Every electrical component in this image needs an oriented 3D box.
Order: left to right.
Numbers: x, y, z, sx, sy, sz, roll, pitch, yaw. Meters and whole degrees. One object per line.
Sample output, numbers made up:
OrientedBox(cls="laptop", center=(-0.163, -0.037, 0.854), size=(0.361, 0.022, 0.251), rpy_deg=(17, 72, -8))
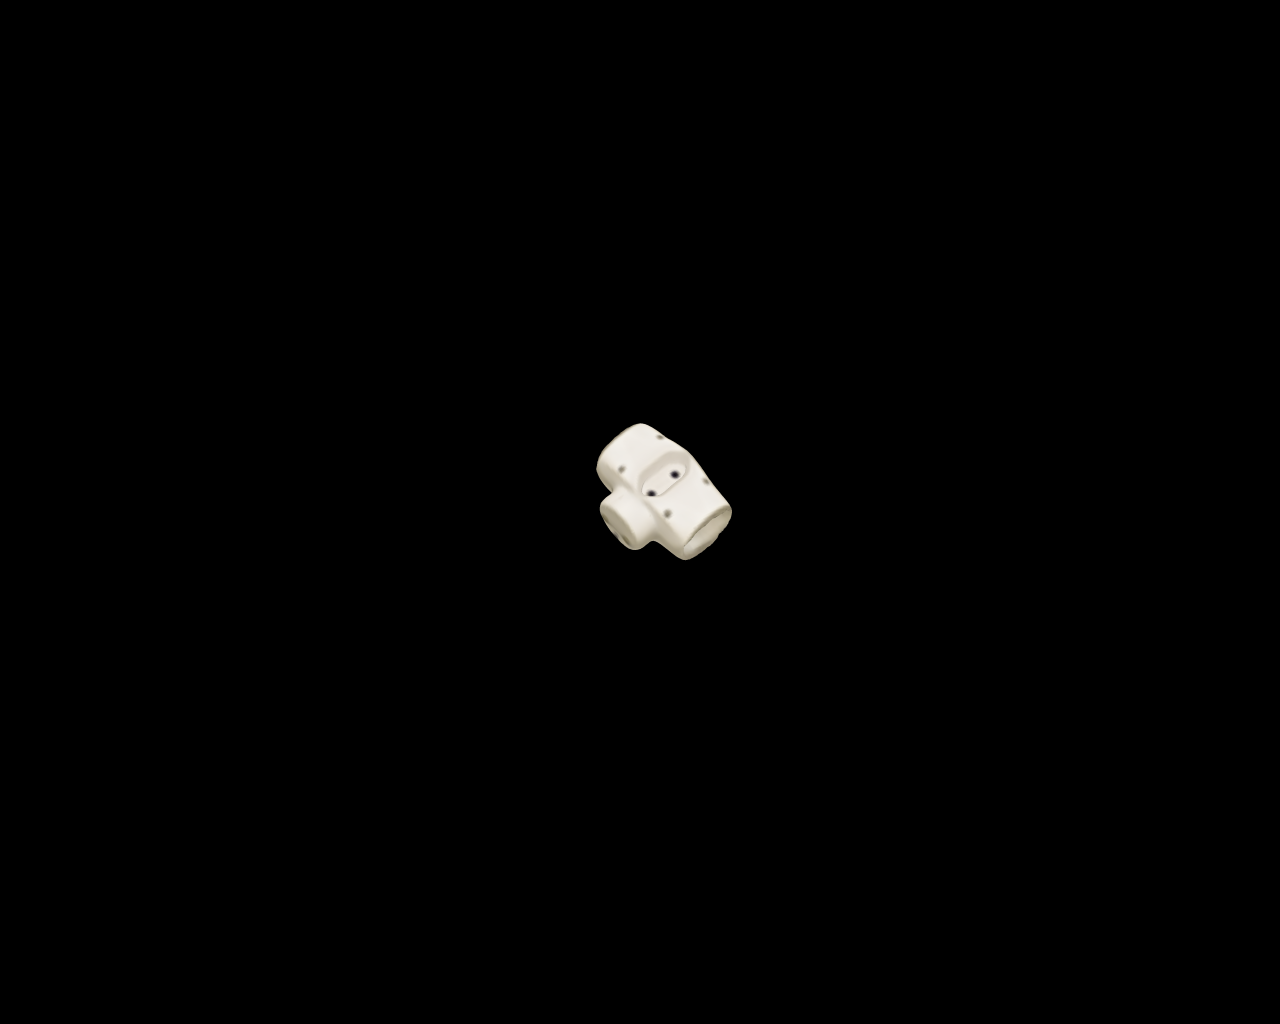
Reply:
OrientedBox(cls="electrical component", center=(0.001, -0.003, 0.650), size=(0.079, 0.077, 0.043), rpy_deg=(-38, -19, -16))
